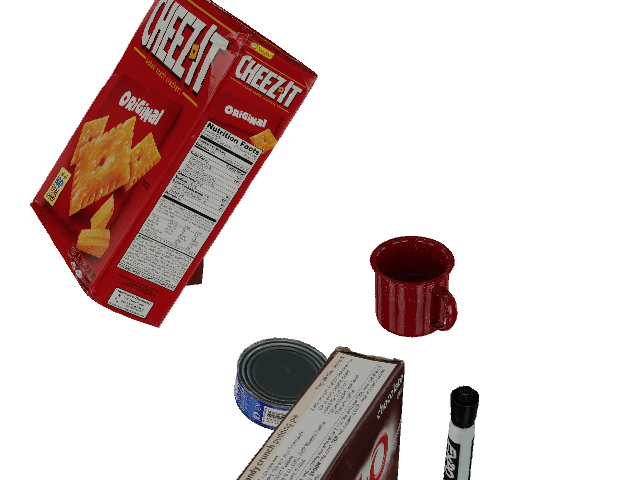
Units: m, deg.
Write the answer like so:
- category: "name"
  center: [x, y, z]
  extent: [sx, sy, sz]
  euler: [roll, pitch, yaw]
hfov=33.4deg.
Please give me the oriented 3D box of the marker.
- category: "marker"
  center: [0.094, 0.145, 0.725]
  extent: [0.020, 0.121, 0.020]
  euler: [0, 37, 0]

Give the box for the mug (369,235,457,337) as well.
- category: "mug"
  center: [0.110, 0.059, 1.188]
  extent: [0.093, 0.081, 0.117]
  euler: [-26, 41, -30]

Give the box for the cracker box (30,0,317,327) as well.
- category: "cracker box"
  center: [-0.117, -0.070, 0.782]
  extent: [0.072, 0.214, 0.164]
  euler: [26, 11, -37]

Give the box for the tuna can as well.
- category: "tuna can"
  center: [-0.032, 0.126, 0.935]
  extent: [0.086, 0.034, 0.086]
  euler: [7, 36, -5]

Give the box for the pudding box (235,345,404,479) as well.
- category: "pudding box"
  center: [0.001, 0.113, 0.468]
  extent: [0.039, 0.090, 0.113]
  euler: [12, 31, 18]

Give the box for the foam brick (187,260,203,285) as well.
- category: "foam brick"
  center: [-0.164, 0.016, 1.103]
  extent: [0.078, 0.051, 0.053]
  euler: [-6, 22, -20]
